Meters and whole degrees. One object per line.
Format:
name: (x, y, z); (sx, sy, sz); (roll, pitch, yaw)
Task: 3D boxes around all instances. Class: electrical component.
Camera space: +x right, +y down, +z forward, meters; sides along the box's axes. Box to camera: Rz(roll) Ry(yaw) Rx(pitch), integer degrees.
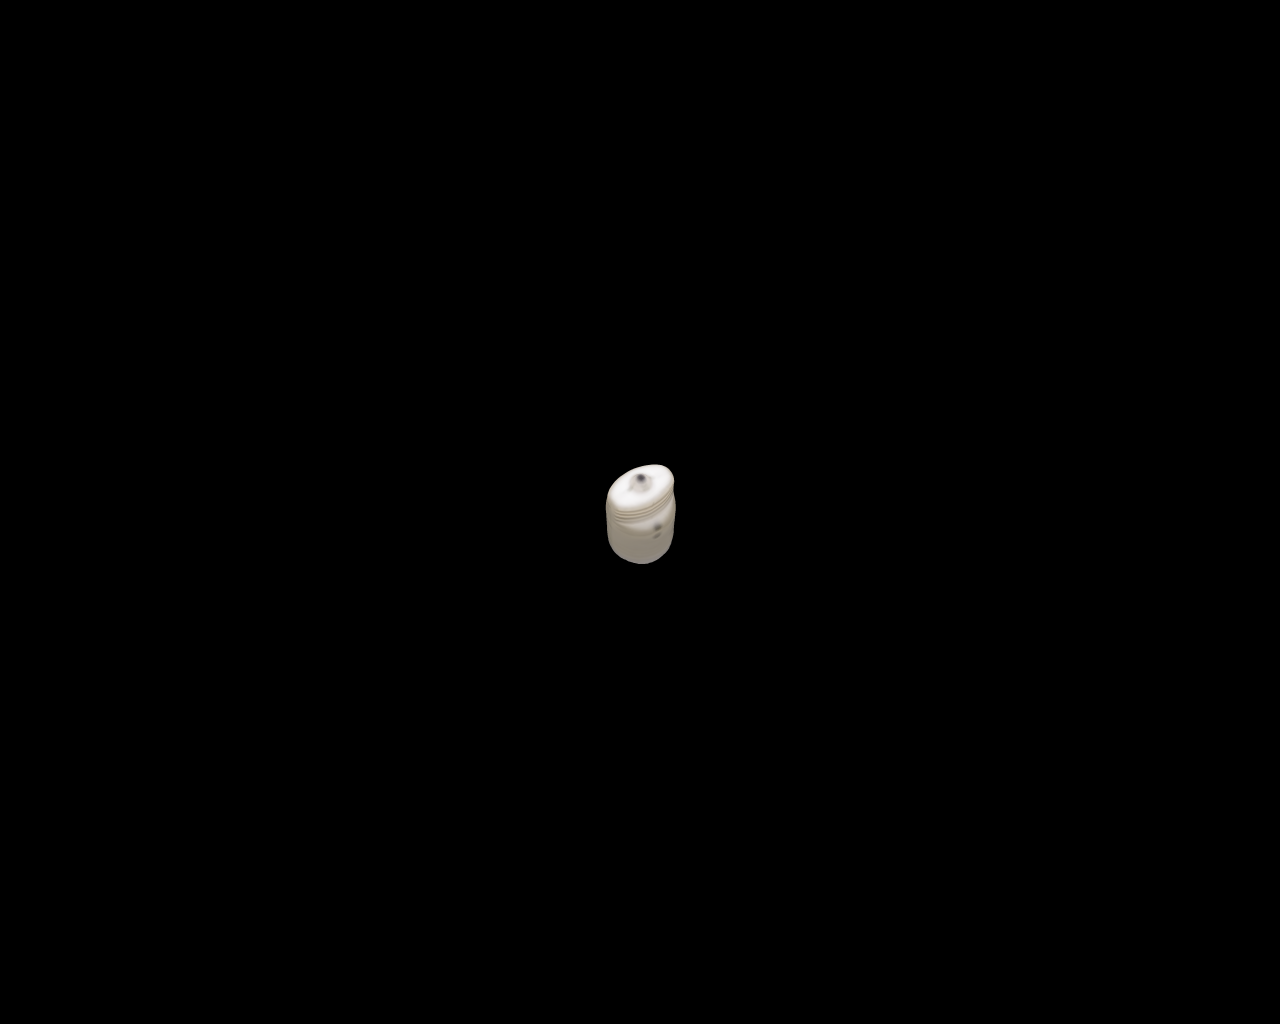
electrical component: (0.001, -0.003, 0.650); (0.043, 0.043, 0.080); (0, -27, 0)
